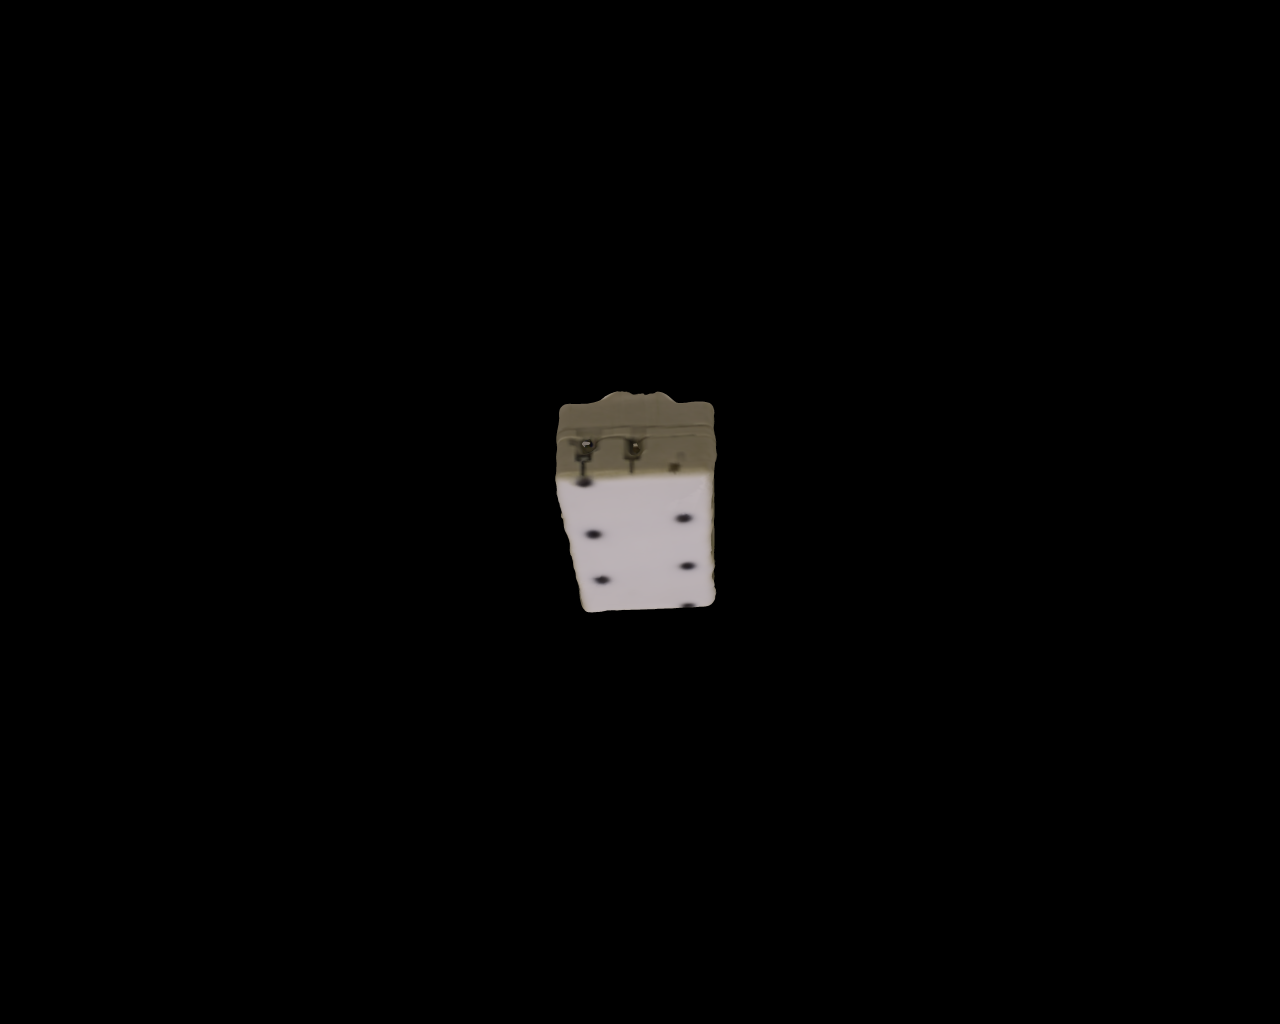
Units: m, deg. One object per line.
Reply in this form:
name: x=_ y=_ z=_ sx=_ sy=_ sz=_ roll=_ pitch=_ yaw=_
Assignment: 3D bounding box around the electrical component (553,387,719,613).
electrical component: x=0.001 y=-0.003 z=0.650 sx=0.089 sy=0.062 sz=0.150 roll=-1 pitch=-34 yaw=2
